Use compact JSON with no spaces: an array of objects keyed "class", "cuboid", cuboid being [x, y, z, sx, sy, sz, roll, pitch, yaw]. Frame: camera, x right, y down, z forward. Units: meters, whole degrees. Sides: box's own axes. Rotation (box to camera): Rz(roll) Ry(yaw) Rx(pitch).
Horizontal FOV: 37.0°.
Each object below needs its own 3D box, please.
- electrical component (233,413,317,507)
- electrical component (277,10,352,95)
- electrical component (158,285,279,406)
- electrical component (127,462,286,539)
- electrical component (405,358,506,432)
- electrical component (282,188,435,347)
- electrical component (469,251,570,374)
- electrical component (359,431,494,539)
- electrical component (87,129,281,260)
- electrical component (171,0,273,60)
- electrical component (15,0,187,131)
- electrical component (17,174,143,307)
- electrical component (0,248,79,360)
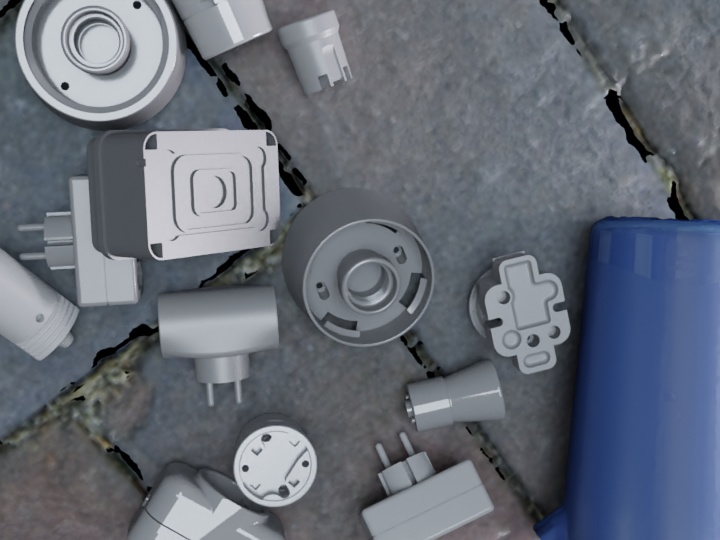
[{"class":"electrical component","cuboid":[-0.059,0.127,0.731,0.055,0.047,0.055,-1,96,-8]},{"class":"electrical component","cuboid":[-0.029,-0.143,0.710,0.040,0.040,0.046,-21,103,-5]},{"class":"electrical component","cuboid":[-0.093,0.052,0.720,0.077,0.044,0.079,-4,97,-7]},{"class":"electrical component","cuboid":[-0.100,0.174,0.727,0.095,0.054,0.059,32,91,-10]},{"class":"electrical component","cuboid":[0.064,0.090,0.748,0.065,0.044,0.044,-13,98,-1]},{"class":"electrical component","cuboid":[0.000,0.000,0.729,0.099,0.064,0.099,-4,110,-13]},{"class":"electrical component","cuboid":[0.107,0.026,0.738,0.058,0.057,0.078,-14,98,-6]},{"class":"electrical component","cuboid":[0.037,0.151,0.746,0.083,0.047,0.075,-24,76,-9]},{"class":"electrical component","cuboid":[-0.109,-0.049,0.672,0.113,0.057,0.078,-10,101,-50]},{"class":"electrical component","cuboid":[-0.088,-0.166,0.692,0.055,0.055,0.047,-25,103,-4]},{"class":"electrical component","cuboid":[-0.165,-0.143,0.680,0.108,0.060,0.108,-1,96,-8]},{"class":"electrical component","cuboid":[-0.183,-0.020,0.698,0.076,0.047,0.083,-3,97,-7]},{"class":"electrical component","cuboid":[-0.218,0.024,0.695,0.043,0.043,0.081,-46,124,-1]}]
